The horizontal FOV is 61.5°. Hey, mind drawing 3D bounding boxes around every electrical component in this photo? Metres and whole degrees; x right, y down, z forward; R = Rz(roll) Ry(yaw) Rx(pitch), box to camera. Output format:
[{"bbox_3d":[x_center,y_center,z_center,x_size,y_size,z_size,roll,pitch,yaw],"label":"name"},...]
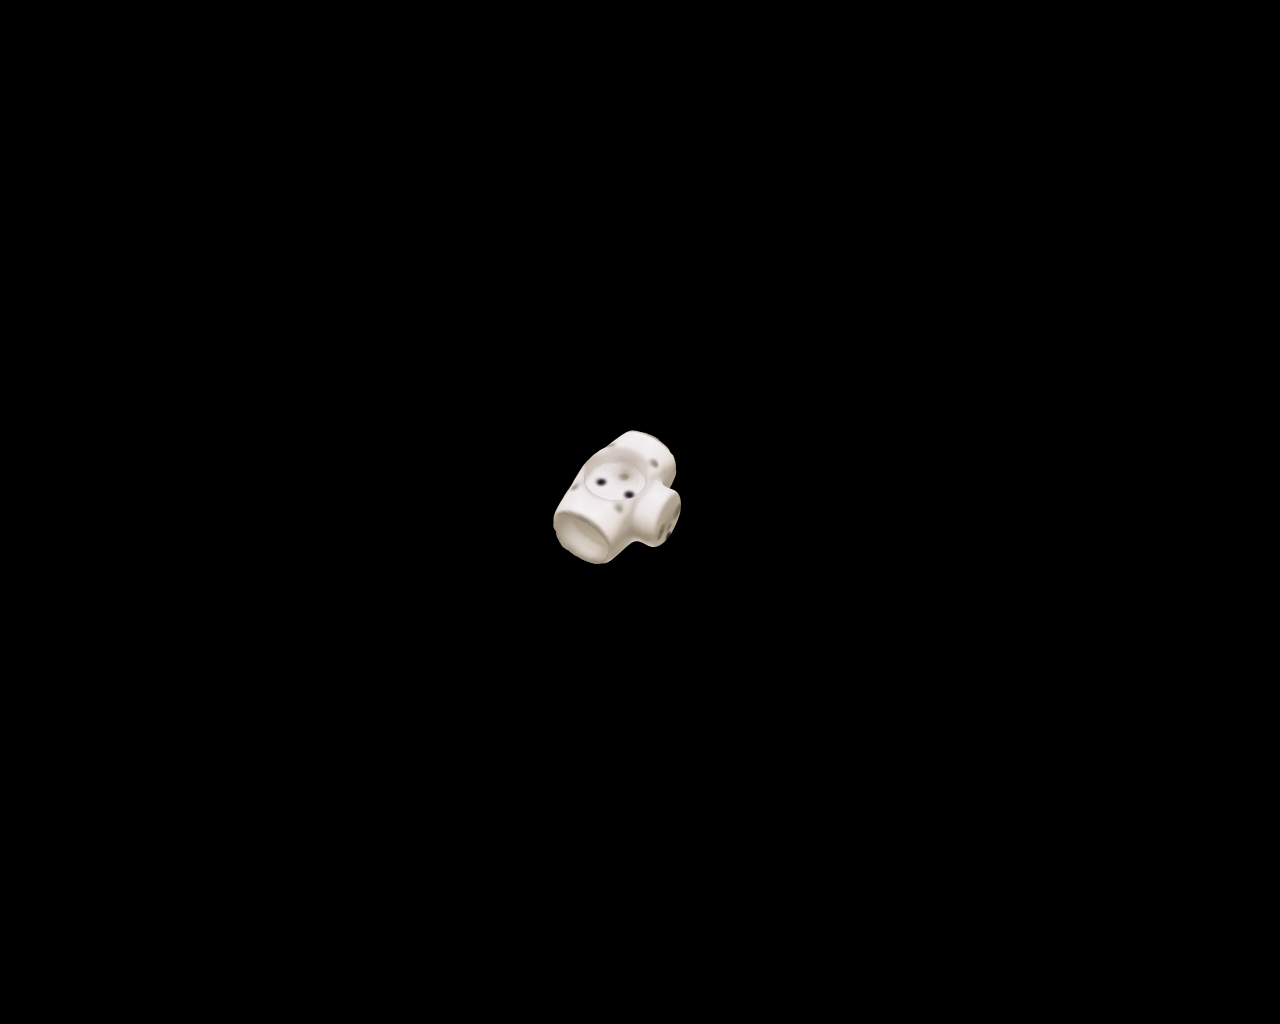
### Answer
[{"bbox_3d":[0.001,-0.003,0.650,0.079,0.077,0.044,25,-36,20],"label":"electrical component"}]
